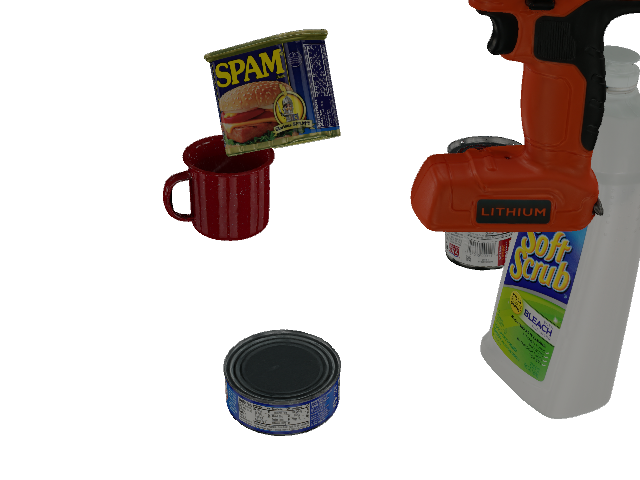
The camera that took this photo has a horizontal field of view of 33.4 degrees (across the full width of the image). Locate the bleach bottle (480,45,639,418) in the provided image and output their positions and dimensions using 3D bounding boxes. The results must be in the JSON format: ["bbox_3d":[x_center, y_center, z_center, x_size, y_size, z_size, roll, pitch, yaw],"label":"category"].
[{"bbox_3d":[0.167,-0.008,0.705,0.068,0.251,0.103,-12,34,-23],"label":"bleach bottle"}]

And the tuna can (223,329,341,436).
[{"bbox_3d":[-0.028,0.104,0.783,0.086,0.034,0.086,0,31,0],"label":"tuna can"}]

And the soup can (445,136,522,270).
[{"bbox_3d":[0.145,-0.033,0.940,0.068,0.102,0.068,-1,25,0],"label":"soup can"}]

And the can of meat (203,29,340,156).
[{"bbox_3d":[-0.037,-0.116,0.850,0.102,0.084,0.057,-7,5,36],"label":"can of meat"}]

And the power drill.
[{"bbox_3d":[0.095,-0.094,0.568,0.184,0.188,0.057,1,35,-4],"label":"power drill"}]

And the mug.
[{"bbox_3d":[-0.104,-0.050,1.092,0.117,0.081,0.093,-14,34,-23],"label":"mug"}]
